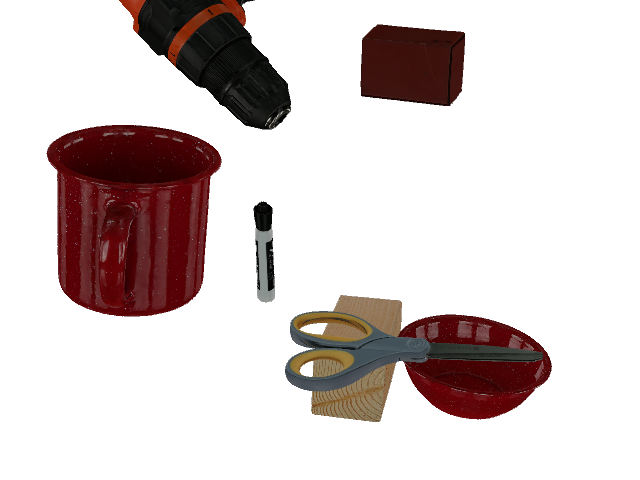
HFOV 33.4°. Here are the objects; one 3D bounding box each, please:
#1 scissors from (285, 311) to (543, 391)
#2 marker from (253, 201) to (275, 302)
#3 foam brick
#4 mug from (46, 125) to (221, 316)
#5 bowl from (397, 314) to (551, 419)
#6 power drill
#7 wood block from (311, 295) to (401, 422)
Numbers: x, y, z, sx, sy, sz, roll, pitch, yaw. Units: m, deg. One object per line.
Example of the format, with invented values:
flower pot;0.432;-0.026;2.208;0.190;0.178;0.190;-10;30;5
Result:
scissors;0.060;0.095;0.823;0.202;0.016;0.096;11;38;25
marker;-0.056;0.012;1.076;0.020;0.121;0.020;0;39;0
foam brick;0.077;-0.147;0.890;0.078;0.051;0.053;9;26;17
mug;-0.103;-0.006;0.581;0.093;0.081;0.117;4;25;-5
bowl;0.156;0.139;1.115;0.162;0.055;0.162;4;25;-2
power drill;-0.042;-0.178;0.739;0.187;0.184;0.057;-37;-10;-34
wood block;0.051;0.151;1.413;0.091;0.090;0.206;5;18;8
